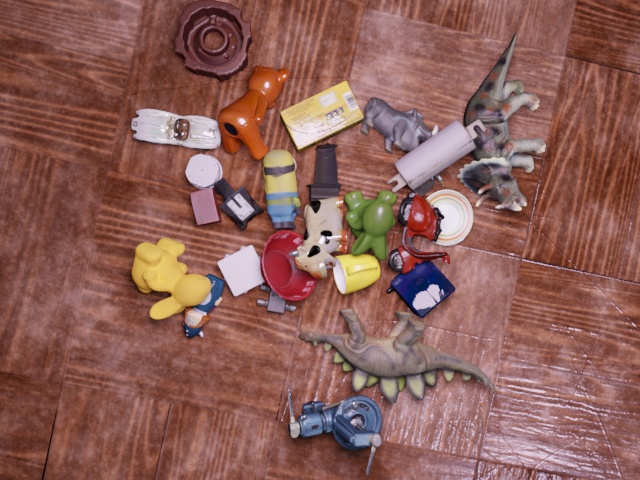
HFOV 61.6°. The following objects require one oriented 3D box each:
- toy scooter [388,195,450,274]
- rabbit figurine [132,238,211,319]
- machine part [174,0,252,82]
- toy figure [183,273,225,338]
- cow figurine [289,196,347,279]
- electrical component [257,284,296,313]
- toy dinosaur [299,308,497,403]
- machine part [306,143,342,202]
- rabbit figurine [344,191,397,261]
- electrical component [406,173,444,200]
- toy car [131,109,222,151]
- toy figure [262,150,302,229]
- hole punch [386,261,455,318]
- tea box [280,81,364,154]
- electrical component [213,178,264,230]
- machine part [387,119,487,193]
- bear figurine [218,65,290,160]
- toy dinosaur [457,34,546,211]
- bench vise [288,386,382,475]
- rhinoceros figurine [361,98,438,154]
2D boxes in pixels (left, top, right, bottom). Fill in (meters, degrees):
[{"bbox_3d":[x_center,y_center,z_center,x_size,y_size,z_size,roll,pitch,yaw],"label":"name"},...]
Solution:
[{"bbox_3d":[0.236,-0.006,1.214,0.135,0.075,0.183,13,96,18],"label":"toy scooter"},{"bbox_3d":[-0.323,0.095,1.174,0.173,0.122,0.162,24,97,12],"label":"rabbit figurine"},{"bbox_3d":[-0.239,-0.449,1.215,0.179,0.056,0.179,0,90,-3],"label":"machine part"},{"bbox_3d":[-0.272,0.152,1.227,0.064,0.057,0.154,26,89,40],"label":"toy figure"},{"bbox_3d":[-0.002,-0.004,1.196,0.127,0.085,0.195,-4,57,3],"label":"cow figurine"},{"bbox_3d":[-0.099,0.136,1.254,0.094,0.021,0.063,12,90,-2],"label":"electrical component"},{"bbox_3d":[0.181,0.266,1.242,0.472,0.105,0.198,7,98,5],"label":"toy dinosaur"},{"bbox_3d":[0.011,-0.156,1.249,0.084,0.039,0.138,4,93,1],"label":"machine part"},{"bbox_3d":[0.110,-0.039,1.191,0.121,0.170,0.159,9,90,-4],"label":"rabbit figurine"},{"bbox_3d":[0.241,-0.134,1.261,0.102,0.045,0.078,-37,95,-2],"label":"electrical component"},{"bbox_3d":[-0.323,-0.248,1.213,0.202,0.056,0.073,7,91,-5],"label":"toy car"},{"bbox_3d":[-0.086,-0.114,1.216,0.082,0.089,0.180,-2,89,-11],"label":"toy figure"},{"bbox_3d":[0.238,0.109,1.247,0.142,0.092,0.116,-40,90,1],"label":"hole punch"},{"bbox_3d":[0.003,-0.279,1.229,0.170,0.068,0.098,-24,92,-2],"label":"tea box"},{"bbox_3d":[-0.193,-0.086,1.230,0.119,0.048,0.075,44,88,-4],"label":"electrical component"},{"bbox_3d":[0.255,-0.189,1.197,0.243,0.079,0.079,-35,94,14],"label":"machine part"},{"bbox_3d":[-0.143,-0.296,1.210,0.120,0.131,0.196,15,56,28],"label":"bear figurine"},{"bbox_3d":[0.400,-0.258,1.240,0.192,0.131,0.404,-10,86,-4],"label":"toy dinosaur"},{"bbox_3d":[0.051,0.404,1.174,0.223,0.241,0.128,7,87,-20],"label":"bench vise"},{"bbox_3d":[0.186,-0.260,1.246,0.190,0.073,0.112,28,79,-2],"label":"rhinoceros figurine"}]
